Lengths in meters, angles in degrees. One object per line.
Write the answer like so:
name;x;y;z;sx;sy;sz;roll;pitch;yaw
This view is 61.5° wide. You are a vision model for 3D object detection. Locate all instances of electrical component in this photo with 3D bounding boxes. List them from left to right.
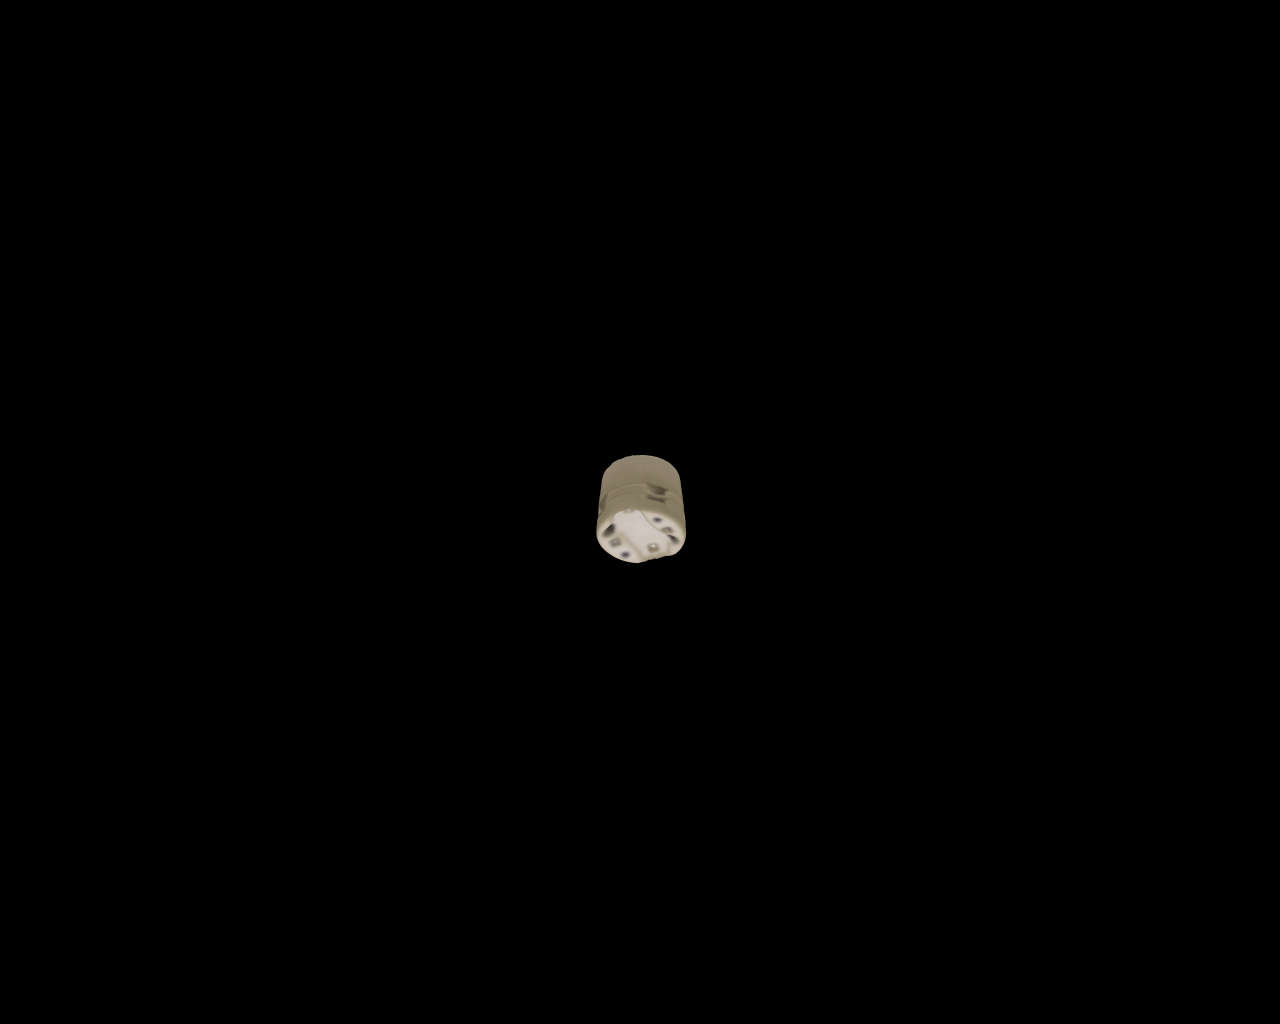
electrical component;0.001;-0.003;0.650;0.055;0.047;0.055;0;-38;0
